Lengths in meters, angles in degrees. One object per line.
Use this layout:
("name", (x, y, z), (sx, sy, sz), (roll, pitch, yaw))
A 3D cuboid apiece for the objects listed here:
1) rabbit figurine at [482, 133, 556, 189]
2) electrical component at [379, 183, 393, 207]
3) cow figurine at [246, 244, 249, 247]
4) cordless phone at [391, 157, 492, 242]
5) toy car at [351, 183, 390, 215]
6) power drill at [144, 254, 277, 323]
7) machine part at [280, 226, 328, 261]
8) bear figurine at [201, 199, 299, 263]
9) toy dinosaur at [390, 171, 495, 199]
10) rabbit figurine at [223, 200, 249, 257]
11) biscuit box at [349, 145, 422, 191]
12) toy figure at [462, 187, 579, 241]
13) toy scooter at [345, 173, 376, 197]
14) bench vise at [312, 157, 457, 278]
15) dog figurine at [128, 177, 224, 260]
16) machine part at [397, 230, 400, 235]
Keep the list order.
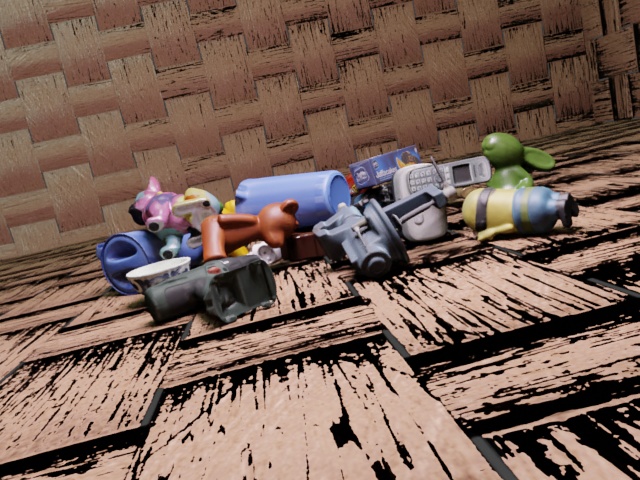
("rabbit figurine", (0.383, -0.132, 1.063), (0.159, 0.170, 0.121), (-15, 10, -12))
("electrical component", (0.199, -0.079, 1.165), (0.134, 0.114, 0.058), (-18, 15, -29))
("cow figurine", (-0.264, -0.003, 1.422), (0.195, 0.085, 0.127), (-9, 15, 35))
("cordless phone", (0.235, -0.078, 1.010), (0.184, 0.146, 0.088), (-10, 1, 23))
("toy car", (0.149, -0.074, 1.223), (0.161, 0.103, 0.109), (-23, 0, -35))
("power drill", (-0.153, 0.068, 0.868), (0.232, 0.085, 0.207), (-20, 16, -33))
("machine part", (-0.002, -0.004, 1.164), (0.179, 0.056, 0.179), (-12, 8, 2))
("bear figurine", (-0.129, -0.002, 1.048), (0.196, 0.132, 0.120), (-6, -28, -10))
("toy dinosaur", (0.245, -0.114, 1.386), (0.472, 0.105, 0.198), (-11, 3, 16))
("rabbit figurine", (-0.226, -0.016, 1.229), (0.122, 0.162, 0.173), (-12, -13, -5))
("biscuit box", (0.152, -0.164, 1.211), (0.059, 0.062, 0.202), (-14, 7, 44))
("toy figure", (0.329, -0.051, 0.901), (0.180, 0.089, 0.082), (-7, 4, 44))
("toy scooter", (0.072, -0.109, 1.337), (0.135, 0.075, 0.184), (-44, 1, -7))
("bench vise", (0.115, -0.031, 0.915), (0.241, 0.128, 0.224), (-30, 17, 2))
("dog figurine", (-0.311, -0.070, 1.146), (0.191, 0.108, 0.219), (-26, 37, -6))
("machine part", (0.101, -0.009, 1.094), (0.139, 0.039, 0.084), (-7, 9, -38))
